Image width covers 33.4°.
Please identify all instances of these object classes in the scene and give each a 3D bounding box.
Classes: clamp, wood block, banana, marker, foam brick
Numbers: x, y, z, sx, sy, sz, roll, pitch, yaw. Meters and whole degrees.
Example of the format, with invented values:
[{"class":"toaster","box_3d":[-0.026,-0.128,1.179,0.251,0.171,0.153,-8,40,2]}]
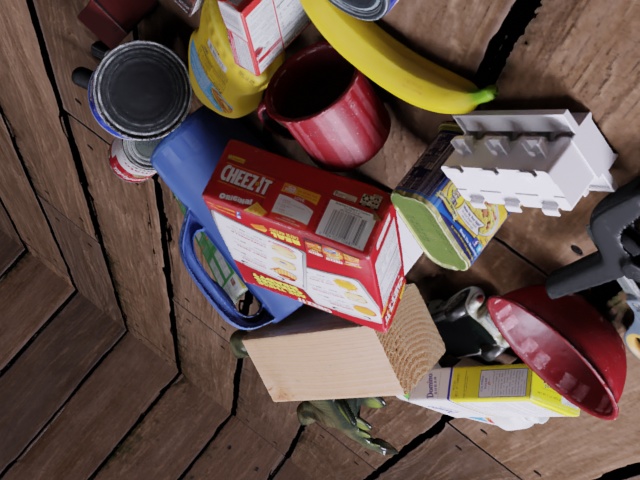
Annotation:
[{"class":"clamp","box_3d":[0.263,0.021,0.829,0.165,0.036,0.210,26,153,18]},{"class":"wood block","box_3d":[0.024,0.118,1.201,0.207,0.090,0.091,-12,111,45]},{"class":"clamp","box_3d":[-0.229,-0.168,1.352,0.172,0.039,0.120,21,168,39]},{"class":"banana","box_3d":[0.055,-0.152,0.845,0.198,0.037,0.070,34,146,13]},{"class":"marker","box_3d":[-0.232,-0.211,1.284,0.121,0.020,0.020,30,160,27]},{"class":"foam brick","box_3d":[-0.213,-0.242,1.123,0.053,0.051,0.078,44,161,-16]}]

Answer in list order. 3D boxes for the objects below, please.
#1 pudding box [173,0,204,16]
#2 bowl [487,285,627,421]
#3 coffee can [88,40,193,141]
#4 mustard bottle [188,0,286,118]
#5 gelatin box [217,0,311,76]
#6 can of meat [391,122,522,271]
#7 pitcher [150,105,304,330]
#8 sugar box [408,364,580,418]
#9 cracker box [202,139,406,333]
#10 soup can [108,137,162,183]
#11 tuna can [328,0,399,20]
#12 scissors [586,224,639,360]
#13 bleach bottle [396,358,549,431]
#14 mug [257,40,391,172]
[{"class":"pudding box","box_3d":[-0.138,-0.264,0.946,0.113,0.039,0.090,41,162,-4]},{"class":"bowl","box_3d":[0.235,0.094,1.009,0.162,0.055,0.162,45,170,10]},{"class":"coffee can","box_3d":[-0.196,-0.158,1.149,0.102,0.103,0.140,44,174,-14]},{"class":"mustard bottle","box_3d":[-0.089,-0.169,1.033,0.096,0.058,0.192,59,161,0]},{"class":"gelatin box","box_3d":[-0.045,-0.190,0.885,0.030,0.073,0.089,34,162,21]},{"class":"can of meat","box_3d":[0.116,-0.035,0.915,0.058,0.084,0.102,16,150,49]},{"class":"pitcher","box_3d":[-0.084,-0.028,1.199,0.145,0.149,0.243,-39,93,32]},{"class":"sugar box","box_3d":[0.194,0.170,1.195,0.093,0.048,0.177,24,160,-38]},{"class":"cracker box","box_3d":[-0.007,0.001,1.016,0.164,0.072,0.213,20,162,15]},{"class":"soup can","box_3d":[-0.222,-0.112,1.326,0.068,0.068,0.102,43,162,-11]},{"class":"tuna can","box_3d":[0.026,-0.203,0.780,0.086,0.033,0.086,35,161,14]},{"class":"scissors","box_3d":[0.273,0.059,0.940,0.201,0.016,0.096,44,161,-13]},{"class":"bleach bottle","box_3d":[0.179,0.181,1.337,0.251,0.068,0.102,10,143,52]},{"class":"mug","box_3d":[0.000,-0.112,0.938,0.117,0.093,0.081,-9,142,28]}]
